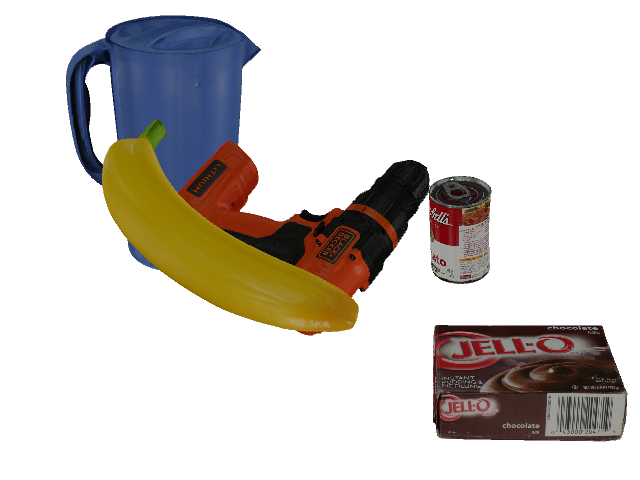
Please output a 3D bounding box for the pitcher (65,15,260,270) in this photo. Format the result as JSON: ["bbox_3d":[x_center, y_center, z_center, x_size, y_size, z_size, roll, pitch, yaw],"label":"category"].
[{"bbox_3d":[-0.153,-0.094,1.064,0.149,0.243,0.144,13,28,20],"label":"pitcher"}]

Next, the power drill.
[{"bbox_3d":[-0.022,-0.022,0.902,0.188,0.184,0.057,22,-33,31],"label":"power drill"}]

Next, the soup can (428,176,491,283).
[{"bbox_3d":[0.156,-0.012,1.188,0.068,0.102,0.068,-4,31,2],"label":"soup can"}]

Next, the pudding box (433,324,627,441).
[{"bbox_3d":[0.127,0.087,0.669,0.113,0.039,0.090,1,23,4],"label":"pudding box"}]

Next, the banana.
[{"bbox_3d":[-0.065,-0.006,0.577,0.069,0.037,0.198,-32,55,-23],"label":"banana"}]
